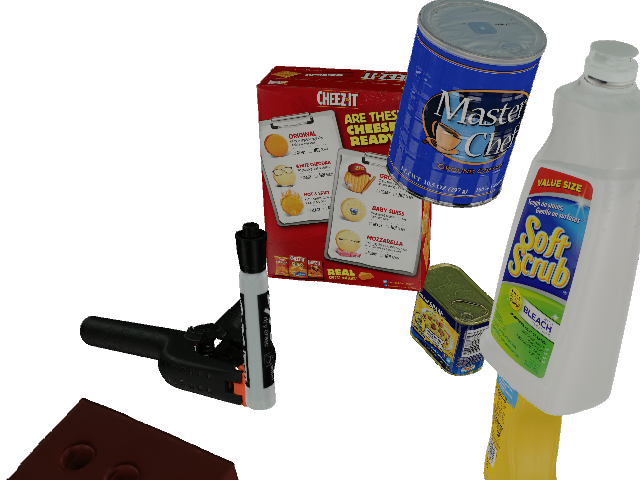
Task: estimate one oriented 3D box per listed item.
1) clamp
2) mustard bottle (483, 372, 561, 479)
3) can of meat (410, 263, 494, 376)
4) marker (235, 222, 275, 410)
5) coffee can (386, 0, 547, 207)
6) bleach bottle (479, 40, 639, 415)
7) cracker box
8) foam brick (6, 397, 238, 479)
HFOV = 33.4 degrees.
[{"bbox_3d":[-0.088,0.087,0.887,0.164,0.036,0.210,-10,16,-31],"label":"clamp"},{"bbox_3d":[0.171,0.119,0.871,0.058,0.192,0.096,3,18,1],"label":"mustard bottle"},{"bbox_3d":[0.147,0.090,1.191,0.057,0.084,0.102,-14,40,-27],"label":"can of meat"},{"bbox_3d":[-0.039,0.046,0.644,0.020,0.121,0.020,-1,23,0],"label":"marker"},{"bbox_3d":[0.117,-0.113,0.876,0.102,0.140,0.103,7,37,-5],"label":"coffee can"},{"bbox_3d":[0.165,-0.011,0.702,0.068,0.251,0.103,-12,34,-23],"label":"bleach bottle"},{"bbox_3d":[0.028,-0.061,1.065,0.164,0.214,0.072,5,29,12],"label":"cracker box"},{"bbox_3d":[-0.076,0.109,0.426,0.078,0.051,0.052,18,44,23],"label":"foam brick"}]
